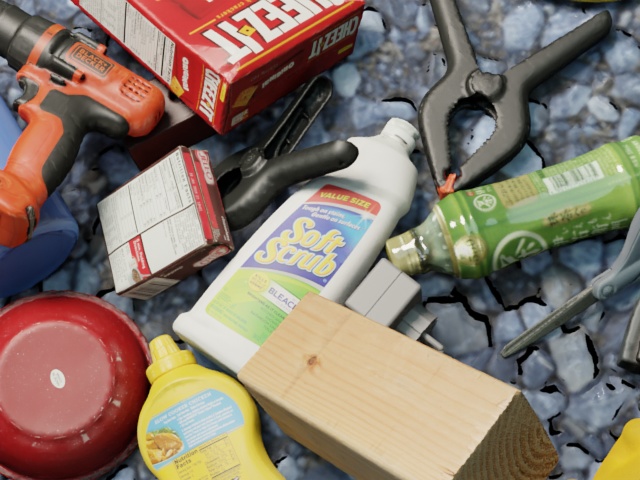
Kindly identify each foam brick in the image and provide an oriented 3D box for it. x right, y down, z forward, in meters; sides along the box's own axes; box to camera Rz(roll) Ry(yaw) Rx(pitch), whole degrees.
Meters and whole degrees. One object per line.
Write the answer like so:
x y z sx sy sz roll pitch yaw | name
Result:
-0.137 -0.105 0.925 0.078 0.051 0.053 -29 71 -2 | foam brick

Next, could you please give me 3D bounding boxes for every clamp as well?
0.132 -0.134 0.907 0.165 0.036 0.210 25 78 14 | clamp
-0.041 -0.055 0.876 0.171 0.039 0.120 -43 29 9 | clamp

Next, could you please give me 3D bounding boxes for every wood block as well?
0.050 0.124 0.753 0.206 0.090 0.090 23 66 46 | wood block

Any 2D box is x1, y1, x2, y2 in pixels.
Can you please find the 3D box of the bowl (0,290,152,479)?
-0.208 0.113 0.844 0.162 0.055 0.162 3 75 -10 | bowl

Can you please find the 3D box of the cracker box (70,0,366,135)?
-0.094 -0.211 0.913 0.214 0.072 0.164 42 58 18 | cracker box

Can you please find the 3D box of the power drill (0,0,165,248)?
-0.239 -0.099 0.836 0.184 0.057 0.187 29 56 2 | power drill

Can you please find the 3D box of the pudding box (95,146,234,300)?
-0.129 -0.012 0.877 0.114 0.039 0.090 -28 68 31 | pudding box

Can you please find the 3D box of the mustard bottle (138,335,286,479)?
-0.089 0.161 0.833 0.096 0.058 0.192 -28 72 3 | mustard bottle

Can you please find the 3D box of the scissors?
0.225 0.019 0.829 0.201 0.096 0.016 -23 35 -2 | scissors

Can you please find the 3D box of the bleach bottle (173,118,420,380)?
-0.006 0.001 0.871 0.103 0.068 0.250 32 77 14 | bleach bottle

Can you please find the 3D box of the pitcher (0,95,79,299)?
-0.317 -0.069 0.894 0.149 0.145 0.243 -36 75 -5 | pitcher

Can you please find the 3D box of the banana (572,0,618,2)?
0.211 -0.241 0.933 0.198 0.037 0.069 8 57 8 | banana
